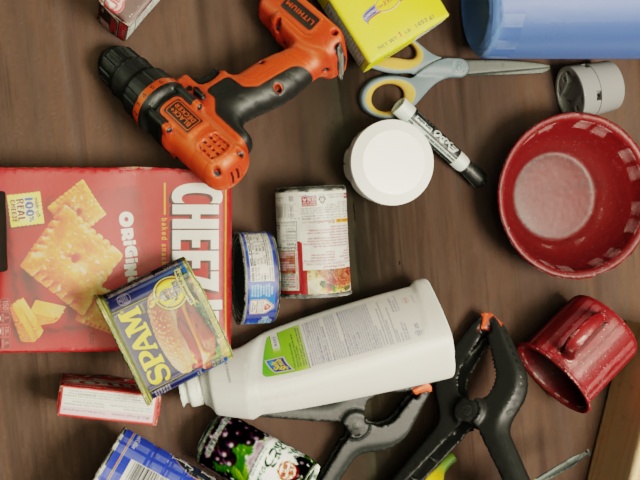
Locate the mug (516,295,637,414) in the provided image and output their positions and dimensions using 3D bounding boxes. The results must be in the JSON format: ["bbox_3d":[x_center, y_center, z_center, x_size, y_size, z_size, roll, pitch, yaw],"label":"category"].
[{"bbox_3d":[0.252,0.103,1.032,0.081,0.117,0.093,-43,65,-13],"label":"mug"}]

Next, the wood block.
[{"bbox_3d":[0.339,0.194,1.062,0.090,0.090,0.206,15,89,-11],"label":"wood block"}]

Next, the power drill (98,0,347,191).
[{"bbox_3d":[-0.084,-0.152,0.960,0.187,0.057,0.184,-40,68,-15],"label":"power drill"}]

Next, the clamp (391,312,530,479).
[{"bbox_3d":[0.154,0.172,1.007,0.036,0.165,0.210,40,64,-48],"label":"clamp"}]

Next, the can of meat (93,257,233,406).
[{"bbox_3d":[-0.132,0.075,0.906,0.084,0.057,0.102,-26,101,-12],"label":"can of meat"}]

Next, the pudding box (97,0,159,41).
[{"bbox_3d":[-0.150,-0.234,0.947,0.039,0.090,0.113,42,83,-12],"label":"pudding box"}]

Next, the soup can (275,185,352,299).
[{"bbox_3d":[-0.007,0.001,0.995,0.068,0.068,0.102,-3,92,-12],"label":"soup can"}]

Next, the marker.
[{"bbox_3d":[0.118,-0.092,1.035,0.121,0.020,0.020,40,84,-19],"label":"marker"}]

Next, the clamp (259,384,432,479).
[{"bbox_3d":[0.022,0.168,1.022,0.171,0.039,0.120,-36,103,-6],"label":"clamp"}]

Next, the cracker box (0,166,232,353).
[{"bbox_3d":[-0.187,0.017,0.956,0.213,0.072,0.164,0,92,-12],"label":"cracker box"}]

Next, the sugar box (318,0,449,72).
[{"bbox_3d":[0.034,-0.257,0.998,0.093,0.048,0.176,-33,93,-9],"label":"sugar box"}]

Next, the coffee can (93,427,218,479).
[{"bbox_3d":[-0.139,0.245,0.947,0.140,0.103,0.103,29,86,-3],"label":"coffee can"}]

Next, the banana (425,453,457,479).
[{"bbox_3d":[0.117,0.313,1.046,0.069,0.037,0.198,-8,93,-11],"label":"banana"}]

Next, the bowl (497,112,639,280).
[{"bbox_3d":[0.242,-0.043,1.052,0.162,0.055,0.162,0,92,-12],"label":"bowl"}]

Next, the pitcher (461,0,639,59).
[{"bbox_3d":[0.262,-0.242,1.023,0.242,0.149,0.145,-4,108,-8],"label":"pitcher"}]

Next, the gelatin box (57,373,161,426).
[{"bbox_3d":[-0.189,0.141,0.958,0.089,0.073,0.030,7,90,-12],"label":"gelatin box"}]

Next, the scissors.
[{"bbox_3d":[0.123,-0.151,1.044,0.201,0.016,0.096,14,91,-11],"label":"scissors"}]

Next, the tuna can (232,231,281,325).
[{"bbox_3d":[-0.060,0.034,0.976,0.033,0.086,0.086,-2,92,-14],"label":"tuna can"}]

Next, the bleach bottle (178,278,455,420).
[{"bbox_3d":[-0.007,0.109,0.993,0.250,0.102,0.068,-12,127,-5],"label":"bleach bottle"}]
